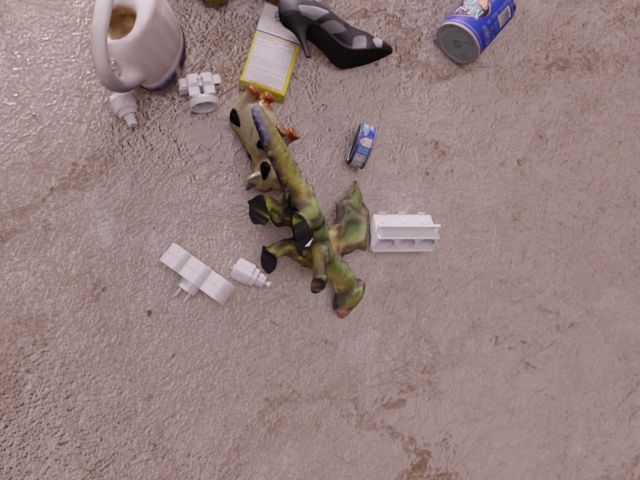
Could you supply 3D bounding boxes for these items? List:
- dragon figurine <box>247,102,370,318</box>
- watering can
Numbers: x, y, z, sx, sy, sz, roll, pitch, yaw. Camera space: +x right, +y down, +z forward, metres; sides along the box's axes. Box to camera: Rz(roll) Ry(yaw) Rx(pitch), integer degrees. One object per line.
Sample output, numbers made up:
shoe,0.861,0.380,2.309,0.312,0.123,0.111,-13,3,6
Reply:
dragon figurine,0.003,-0.047,0.930,0.245,0.122,0.408,-17,100,-52
watering can,-0.302,-0.406,0.893,0.104,0.222,0.351,10,79,8
